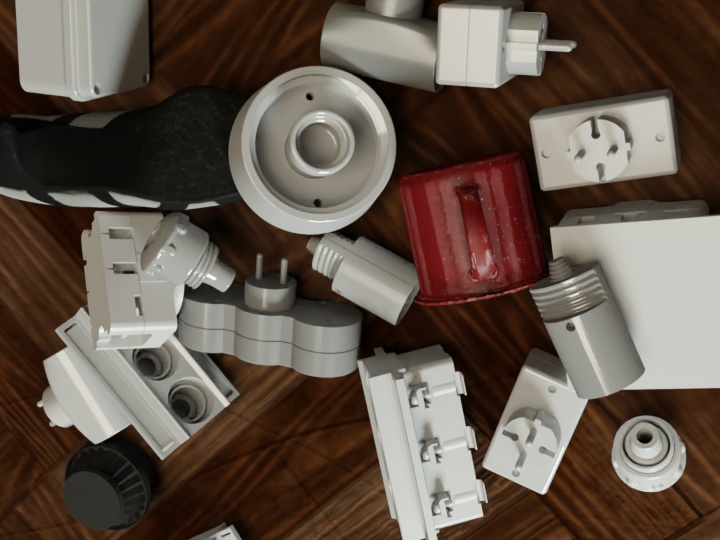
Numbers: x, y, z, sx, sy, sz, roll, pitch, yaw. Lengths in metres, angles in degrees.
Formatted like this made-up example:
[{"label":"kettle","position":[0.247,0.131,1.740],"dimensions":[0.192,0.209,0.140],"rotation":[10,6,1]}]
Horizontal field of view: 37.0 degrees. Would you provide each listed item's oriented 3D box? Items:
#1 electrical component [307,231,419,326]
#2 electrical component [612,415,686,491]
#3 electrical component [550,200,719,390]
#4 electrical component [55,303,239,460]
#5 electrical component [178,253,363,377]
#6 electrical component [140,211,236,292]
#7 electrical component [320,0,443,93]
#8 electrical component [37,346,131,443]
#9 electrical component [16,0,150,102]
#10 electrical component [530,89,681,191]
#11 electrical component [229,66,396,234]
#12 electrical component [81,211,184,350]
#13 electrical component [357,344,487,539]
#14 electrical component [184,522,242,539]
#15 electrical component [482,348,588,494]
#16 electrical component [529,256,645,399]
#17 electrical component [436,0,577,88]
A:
[{"label":"electrical component","position":[0.000,0.000,0.741],"dimensions":[0.081,0.043,0.043],"rotation":[29,114,9]},{"label":"electrical component","position":[0.186,0.115,0.695],"dimensions":[0.048,0.062,0.048],"rotation":[-7,66,15]},{"label":"electrical component","position":[0.219,0.011,0.655],"dimensions":[0.186,0.060,0.105],"rotation":[-3,105,21]},{"label":"electrical component","position":[-0.162,0.074,0.808],"dimensions":[0.121,0.079,0.063],"rotation":[51,145,-1]},{"label":"electrical component","position":[-0.064,0.024,0.767],"dimensions":[0.138,0.052,0.073],"rotation":[10,109,17]},{"label":"electrical component","position":[-0.116,-0.007,0.737],"dimensions":[0.062,0.048,0.048],"rotation":[32,117,-18]},{"label":"electrical component","position":[0.021,-0.160,0.683],"dimensions":[0.077,0.044,0.079],"rotation":[15,112,14]},{"label":"electrical component","position":[-0.225,0.100,0.854],"dimensions":[0.079,0.043,0.077],"rotation":[-28,95,25]},{"label":"electrical component","position":[-0.188,-0.177,0.736],"dimensions":[0.057,0.078,0.113],"rotation":[10,110,20]},{"label":"electrical component","position":[0.146,-0.075,0.647],"dimensions":[0.083,0.076,0.047],"rotation":[-6,104,22]},{"label":"electrical component","position":[-0.028,-0.078,0.690],"dimensions":[0.108,0.060,0.108],"rotation":[0,89,-10]},{"label":"electrical component","position":[-0.161,0.007,0.767],"dimensions":[0.050,0.056,0.089],"rotation":[-39,57,55]},{"label":"electrical component","position":[0.044,0.118,0.747],"dimensions":[0.063,0.078,0.121],"rotation":[-14,103,-7]},{"label":"electrical component","position":[-0.127,0.239,0.851],"dimensions":[0.081,0.064,0.042],"rotation":[-29,96,25]},{"label":"electrical component","position":[0.116,0.108,0.715],"dimensions":[0.047,0.076,0.083],"rotation":[24,113,12]},{"label":"electrical component","position":[0.132,0.030,0.634],"dimensions":[0.043,0.043,0.081],"rotation":[-22,98,24]},{"label":"electrical component","position":[0.092,-0.138,0.652],"dimensions":[0.077,0.066,0.047],"rotation":[7,109,18]}]
